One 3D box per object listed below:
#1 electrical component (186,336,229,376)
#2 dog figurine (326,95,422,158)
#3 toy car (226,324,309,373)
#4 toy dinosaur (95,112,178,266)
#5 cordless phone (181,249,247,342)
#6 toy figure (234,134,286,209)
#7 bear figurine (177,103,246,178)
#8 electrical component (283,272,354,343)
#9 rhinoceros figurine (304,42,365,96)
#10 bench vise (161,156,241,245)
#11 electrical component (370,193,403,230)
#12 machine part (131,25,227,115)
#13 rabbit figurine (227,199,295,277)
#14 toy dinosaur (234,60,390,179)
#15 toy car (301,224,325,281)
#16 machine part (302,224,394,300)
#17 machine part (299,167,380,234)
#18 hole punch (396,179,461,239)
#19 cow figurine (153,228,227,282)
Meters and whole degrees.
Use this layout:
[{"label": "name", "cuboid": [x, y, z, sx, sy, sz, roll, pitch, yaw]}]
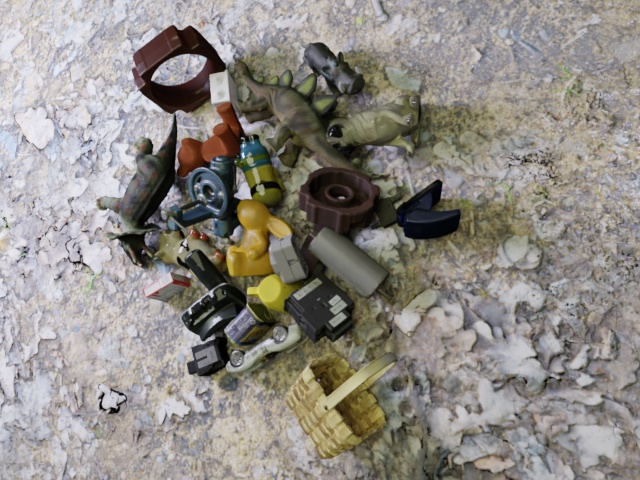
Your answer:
[{"label": "electrical component", "cuboid": [-0.269, 0.278, 1.255, 0.119, 0.047, 0.075, -21, 70, 13]}, {"label": "dog figurine", "cuboid": [0.121, -0.259, 1.180, 0.191, 0.172, 0.121, 6, 120, 18]}, {"label": "toy car", "cuboid": [-0.117, 0.244, 1.190, 0.202, 0.073, 0.056, -32, 69, 12]}, {"label": "toy dinosaur", "cuboid": [-0.430, -0.130, 1.348, 0.192, 0.131, 0.404, 30, 95, 36]}, {"label": "cordless phone", "cuboid": [-0.272, 0.125, 1.235, 0.146, 0.089, 0.184, -37, 93, 9]}, {"label": "toy figure", "cuboid": [-0.147, -0.159, 1.269, 0.082, 0.089, 0.180, -16, 93, 20]}, {"label": "bear figurine", "cuboid": [-0.287, -0.242, 1.343, 0.196, 0.131, 0.120, -10, 49, 15]}, {"label": "electrical component", "cuboid": [0.005, 0.151, 1.147, 0.115, 0.058, 0.134, -33, 63, -24]}, {"label": "rhinoceros figurine", "cuboid": [0.038, -0.399, 1.256, 0.073, 0.112, 0.190, -39, 60, -2]}, {"label": "bench vise", "cuboid": [-0.261, -0.071, 1.220, 0.129, 0.240, 0.223, 30, 125, 22]}, {"label": "electrical component", "cuboid": [0.147, -0.062, 1.188, 0.094, 0.021, 0.063, -29, 69, 14]}, {"label": "machine part", "cuboid": [-0.356, -0.430, 1.366, 0.201, 0.201, 0.087, -32, 67, 12]}, {"label": "rabbit figurine", "cuboid": [-0.140, -0.009, 1.217, 0.162, 0.122, 0.173, -5, 93, 3]}, {"label": "toy dinosaur", "cuboid": [-0.040, -0.275, 1.266, 0.198, 0.105, 0.471, -42, 78, 3]}, {"label": "toy car", "cuboid": [-0.002, -0.004, 1.215, 0.089, 0.053, 0.202, 27, 90, 4]}, {"label": "machine part", "cuboid": [0.060, 0.045, 1.143, 0.243, 0.079, 0.079, 39, 93, 8]}, {"label": "machine part", "cuboid": [0.041, -0.089, 1.157, 0.179, 0.056, 0.179, 3, 41, -3]}, {"label": "hole punch", "cuboid": [0.223, -0.045, 1.101, 0.116, 0.142, 0.092, -33, 72, -1]}, {"label": "cow figurine", "cuboid": [-0.319, 0.039, 1.313, 0.195, 0.085, 0.127, 36, 88, 22]}]
